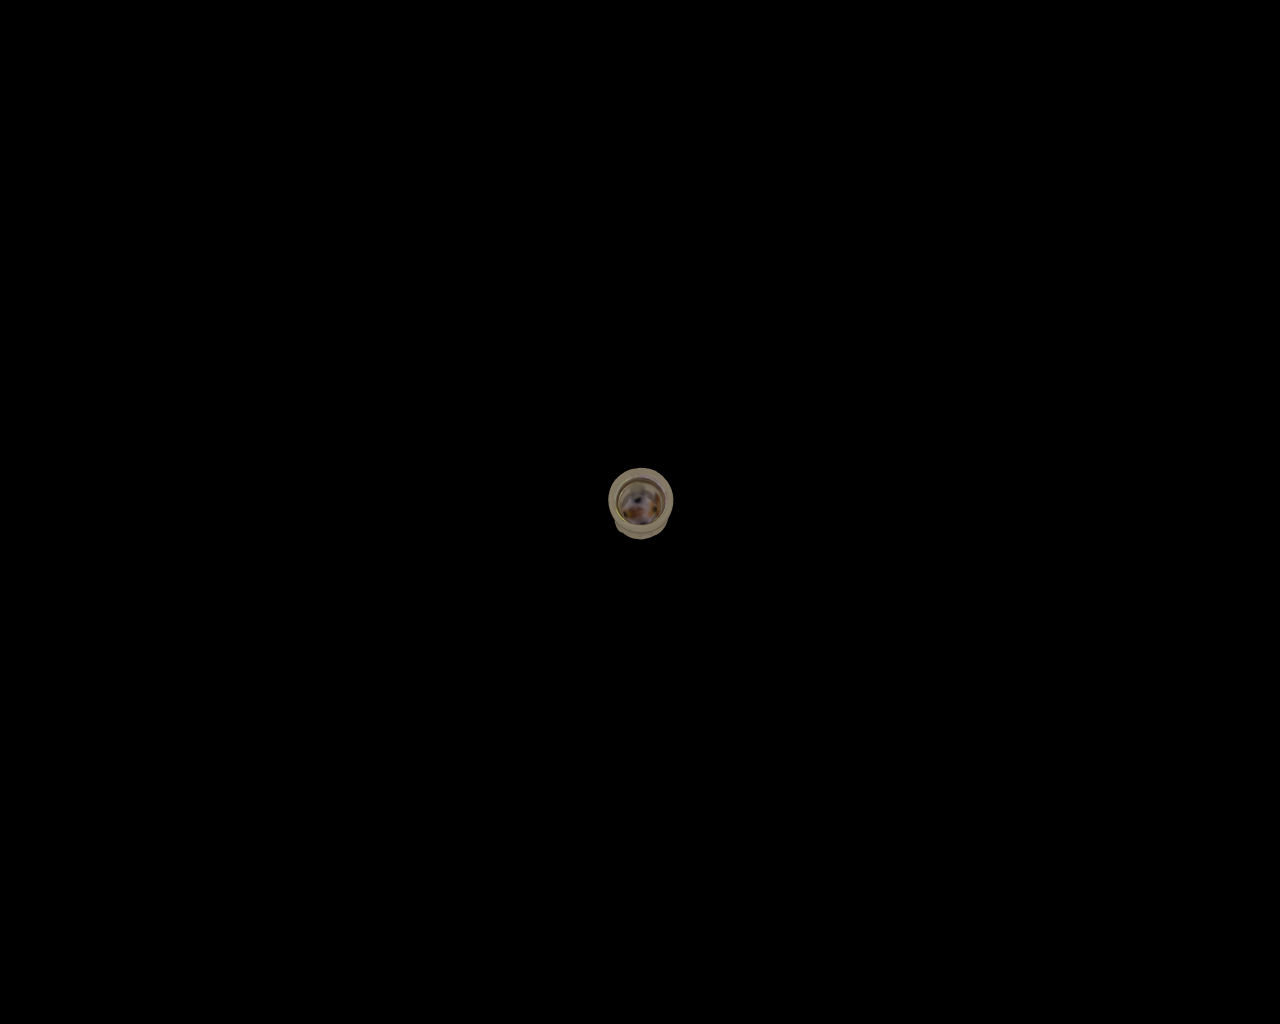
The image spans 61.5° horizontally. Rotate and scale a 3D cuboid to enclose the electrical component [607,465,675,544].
[{"bbox_3d":[0.001,-0.003,0.650,0.040,0.040,0.046,0,-16,0],"label":"electrical component"}]
